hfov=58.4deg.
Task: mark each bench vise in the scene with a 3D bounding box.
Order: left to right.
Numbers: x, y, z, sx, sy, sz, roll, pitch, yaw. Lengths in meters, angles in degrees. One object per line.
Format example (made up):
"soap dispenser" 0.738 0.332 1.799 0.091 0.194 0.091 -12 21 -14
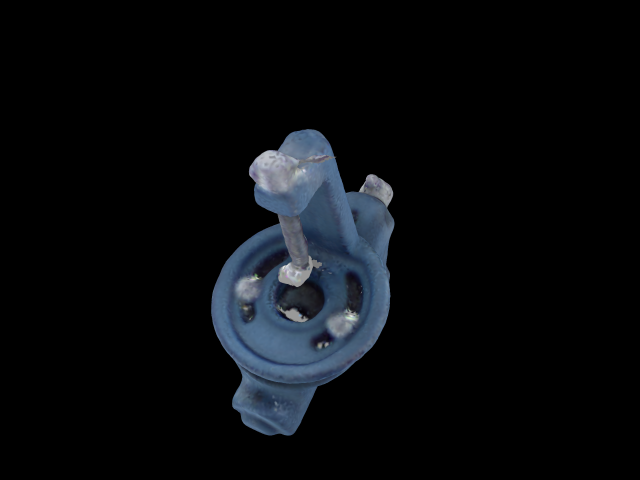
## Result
"bench vise" -0.008 0.000 0.401 0.121 0.220 0.207 6 43 7
